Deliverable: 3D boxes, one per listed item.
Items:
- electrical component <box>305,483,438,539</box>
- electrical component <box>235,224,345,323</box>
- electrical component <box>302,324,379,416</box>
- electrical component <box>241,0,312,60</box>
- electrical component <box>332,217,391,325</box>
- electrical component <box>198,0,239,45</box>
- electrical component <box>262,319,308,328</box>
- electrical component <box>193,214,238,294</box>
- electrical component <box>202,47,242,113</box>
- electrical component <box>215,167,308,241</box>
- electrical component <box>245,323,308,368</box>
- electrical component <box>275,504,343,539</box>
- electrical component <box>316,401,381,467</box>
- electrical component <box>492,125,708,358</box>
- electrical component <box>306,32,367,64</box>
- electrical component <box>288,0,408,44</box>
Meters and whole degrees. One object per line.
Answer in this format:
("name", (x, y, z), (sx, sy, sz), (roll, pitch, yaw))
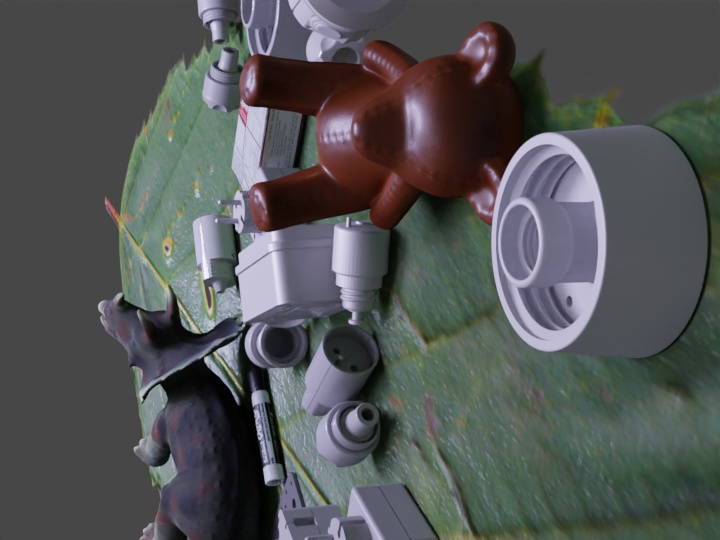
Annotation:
("electrical component", (0.002, 0.183, 0.720), (0.065, 0.077, 0.047), (-129, 43, -58))
("electrical component", (-0.046, 0.004, 0.834), (0.113, 0.078, 0.057), (153, 111, -66))
("electrical component", (-0.018, 0.081, 0.813), (0.081, 0.043, 0.043), (117, 145, -50))
("electrical component", (-0.065, -0.220, 0.899), (0.108, 0.060, 0.108), (179, 90, -68))
("electrical component", (0.000, 0.000, 0.768), (0.040, 0.040, 0.078), (-149, 61, -65))
("electrical component", (-0.148, -0.269, 1.130), (0.043, 0.043, 0.062), (153, 113, -66))
("electrical component", (-0.065, 0.015, 0.918), (0.045, 0.045, 0.055), (124, 150, -55))
("electrical component", (-0.154, -0.014, 1.153), (0.043, 0.043, 0.081), (132, 133, -60))
("electrical component", (-0.138, -0.197, 1.107), (0.043, 0.043, 0.062), (-118, 35, -49))
("electrical component", (-0.088, -0.051, 0.939), (0.047, 0.077, 0.065), (-119, 35, -50))
("electrical component", (-0.075, 0.065, 0.955), (0.055, 0.045, 0.045), (166, 102, -68))
("electrical component", (-0.027, 0.227, 0.822), (0.089, 0.056, 0.050), (-121, 37, -52))
("electrical component", (-0.005, 0.115, 0.781), (0.062, 0.043, 0.043), (127, 137, -55))
("electrical component", (0.099, -0.013, 0.490), (0.108, 0.060, 0.108), (179, 90, -69))
("electrical component", (-0.020, -0.166, 0.810), (0.062, 0.043, 0.043), (-123, 38, -56))
("electrical component", (-0.009, -0.197, 0.733), (0.051, 0.080, 0.080), (165, 103, -73))
